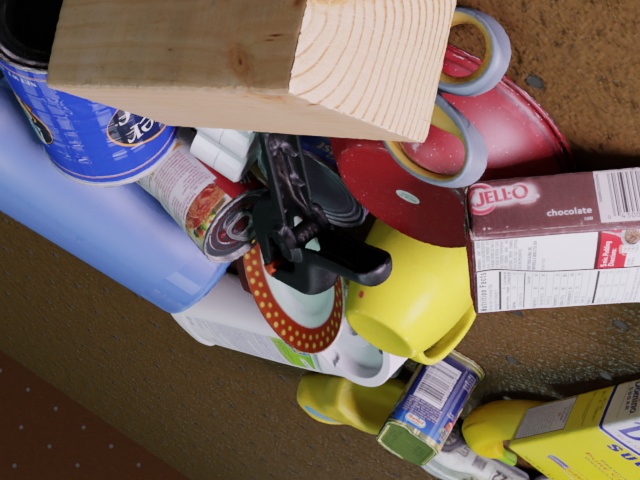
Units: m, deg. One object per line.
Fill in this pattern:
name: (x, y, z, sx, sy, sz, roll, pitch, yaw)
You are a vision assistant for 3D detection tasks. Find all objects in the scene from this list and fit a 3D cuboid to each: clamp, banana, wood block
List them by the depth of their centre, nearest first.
wood block: (-0.042, -0.107, 0.544, 0.090, 0.090, 0.207, 15, 176, -43)
clamp: (-0.005, 0.001, 0.701, 0.120, 0.039, 0.171, 58, 164, 16)
banana: (0.168, 0.169, 0.962, 0.069, 0.037, 0.198, 9, 160, -1)

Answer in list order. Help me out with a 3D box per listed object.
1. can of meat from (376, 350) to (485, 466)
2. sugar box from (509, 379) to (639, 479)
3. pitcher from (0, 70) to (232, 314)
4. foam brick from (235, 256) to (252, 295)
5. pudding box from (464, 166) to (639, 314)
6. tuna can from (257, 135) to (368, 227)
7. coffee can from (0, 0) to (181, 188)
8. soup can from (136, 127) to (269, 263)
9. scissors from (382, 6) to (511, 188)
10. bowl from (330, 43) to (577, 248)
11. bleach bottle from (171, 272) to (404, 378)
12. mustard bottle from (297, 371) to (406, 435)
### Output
can of meat: (0.096, 0.148, 0.949, 0.057, 0.084, 0.102, 31, 159, 7)
sugar box: (0.229, 0.152, 0.788, 0.093, 0.048, 0.176, 38, 153, -10)
pitcher: (-0.190, -0.042, 0.890, 0.242, 0.145, 0.149, 37, -177, -18)
foam brick: (-0.035, 0.019, 0.899, 0.051, 0.053, 0.078, 28, 159, 15)
pudding box: (0.134, 0.002, 0.565, 0.113, 0.039, 0.090, -3, 151, 8)
tuna can: (0.002, -0.048, 0.725, 0.086, 0.033, 0.086, 29, 159, 12)
coffee can: (-0.155, -0.113, 0.714, 0.103, 0.102, 0.140, 27, 158, 16)
soup can: (-0.089, -0.040, 0.792, 0.102, 0.068, 0.068, 44, 165, 26)
scissors: (0.027, -0.108, 0.562, 0.016, 0.096, 0.202, -1, -139, -46)
bowl: (0.062, -0.044, 0.615, 0.162, 0.055, 0.162, 29, 158, 12)
bleach bottle: (-0.028, 0.089, 1.034, 0.251, 0.068, 0.102, 15, 157, 35)
mustard bottle: (0.029, 0.165, 1.105, 0.096, 0.058, 0.192, 17, 170, -18)
